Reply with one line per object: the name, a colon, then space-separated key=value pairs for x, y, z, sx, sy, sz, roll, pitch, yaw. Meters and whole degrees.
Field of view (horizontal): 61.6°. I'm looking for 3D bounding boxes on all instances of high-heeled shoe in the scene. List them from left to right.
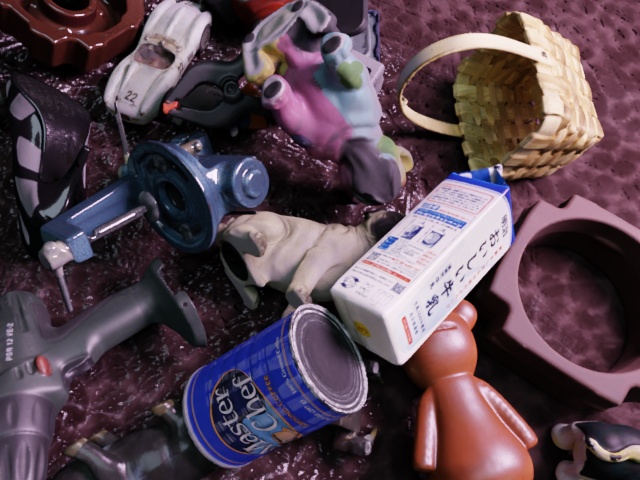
high-heeled shoe: x=-0.335 y=-0.093 z=0.638 sx=0.249 sy=0.086 sz=0.145 roll=45 pitch=110 yaw=36

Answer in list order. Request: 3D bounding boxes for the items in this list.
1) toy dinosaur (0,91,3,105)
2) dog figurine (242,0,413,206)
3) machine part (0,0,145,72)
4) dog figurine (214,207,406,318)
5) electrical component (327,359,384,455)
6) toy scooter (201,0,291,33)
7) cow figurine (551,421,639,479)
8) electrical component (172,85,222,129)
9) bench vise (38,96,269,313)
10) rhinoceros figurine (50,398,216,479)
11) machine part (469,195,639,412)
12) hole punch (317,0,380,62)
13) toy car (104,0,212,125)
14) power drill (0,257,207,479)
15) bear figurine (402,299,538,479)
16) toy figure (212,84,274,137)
toy dinosaur: x=-0.490 y=-0.242 z=0.644 sx=0.192 sy=0.131 sz=0.405 roll=-16 pitch=57 yaw=7
dog figurine: x=0.021 y=-0.135 z=0.600 sx=0.108 sy=0.219 sz=0.192 roll=-34 pitch=47 yaw=10
machine part: x=-0.319 y=-0.295 z=0.678 sx=0.179 sy=0.056 sz=0.179 roll=14 pitch=59 yaw=-25
dog figurine: x=-0.001 y=0.001 z=0.606 sx=0.190 sy=0.121 sz=0.172 roll=-35 pitch=77 yaw=-32
electrical component: x=0.034 y=0.164 z=0.549 sx=0.045 sy=0.078 sz=0.102 roll=0 pitch=59 yaw=22
toy scooter: x=-0.067 y=-0.326 z=0.706 sx=0.135 sy=0.075 sz=0.184 roll=-48 pitch=57 yaw=-1
cow figurine: x=0.329 y=0.223 z=0.532 sx=0.167 sy=0.098 sz=0.068 roll=13 pitch=61 yaw=1
electrical component: x=-0.152 y=-0.178 z=0.695 sx=0.063 sy=0.021 sz=0.094 roll=20 pitch=67 yaw=3
bench vise: x=-0.180 y=-0.044 z=0.541 sx=0.224 sy=0.128 sz=0.240 roll=20 pitch=40 yaw=30
rhinoceros figurine: x=-0.187 y=0.229 z=0.502 sx=0.190 sy=0.073 sz=0.112 roll=-30 pitch=84 yaw=-18
machine part: x=0.286 y=0.068 z=0.598 sx=0.201 sy=0.087 sz=0.201 roll=33 pitch=67 yaw=8
hole punch: x=0.024 y=-0.283 z=0.730 sx=0.116 sy=0.092 sz=0.142 roll=-8 pitch=68 yaw=25
toy car: x=-0.206 y=-0.236 z=0.696 sx=0.074 sy=0.056 sz=0.201 roll=20 pitch=68 yaw=3
power drill: x=-0.216 y=0.113 z=0.510 sx=0.207 sy=0.085 sz=0.232 roll=-30 pitch=46 yaw=-18
bear figurine: x=0.128 y=0.168 z=0.543 sx=0.120 sy=0.131 sz=0.196 roll=-12 pitch=51 yaw=-11
toy figure: x=-0.066 y=-0.173 z=0.683 sx=0.154 sy=0.057 sz=0.064 roll=-22 pitch=65 yaw=-8
